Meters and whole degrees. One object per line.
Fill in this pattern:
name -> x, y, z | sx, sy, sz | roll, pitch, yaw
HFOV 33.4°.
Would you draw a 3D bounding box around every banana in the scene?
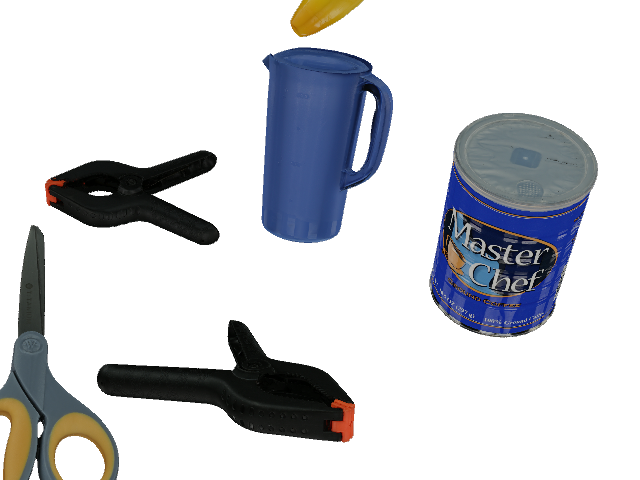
banana -> 0.037, -0.226, 0.785 | 0.070, 0.197, 0.037 | -8, -41, 40

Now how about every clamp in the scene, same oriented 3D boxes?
clamp -> -0.177, -0.052, 1.042 | 0.171, 0.039, 0.120 | 9, 40, -4
clamp -> -0.053, 0.114, 0.873 | 0.210, 0.036, 0.164 | 12, 20, 31

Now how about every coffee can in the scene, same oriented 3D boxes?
coffee can -> 0.142, -0.011, 0.808 | 0.103, 0.140, 0.103 | 2, 44, -2

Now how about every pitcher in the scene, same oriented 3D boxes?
pitcher -> -0.003, -0.122, 1.394 | 0.144, 0.243, 0.149 | 0, 23, -18

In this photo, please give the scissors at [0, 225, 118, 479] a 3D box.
scissors -> -0.149, 0.074, 0.612 | 0.096, 0.201, 0.016 | 16, -44, -6
